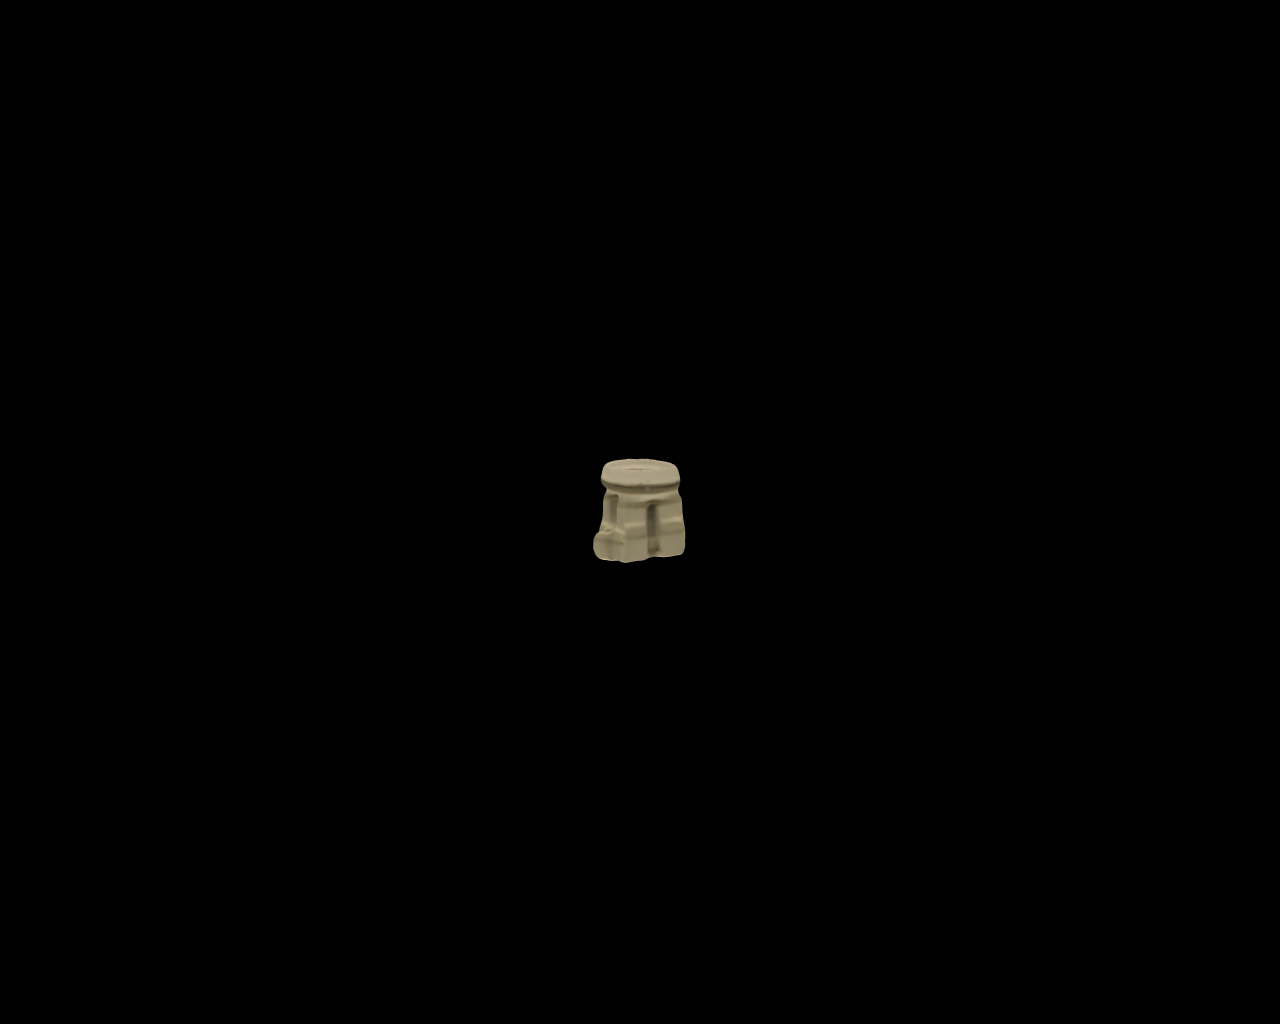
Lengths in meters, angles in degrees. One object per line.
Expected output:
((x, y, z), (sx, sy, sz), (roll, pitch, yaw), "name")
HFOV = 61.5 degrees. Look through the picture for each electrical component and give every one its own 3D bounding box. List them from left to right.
((0.001, -0.003, 0.650), (0.066, 0.055, 0.048), (-7, 16, -26), "electrical component")
